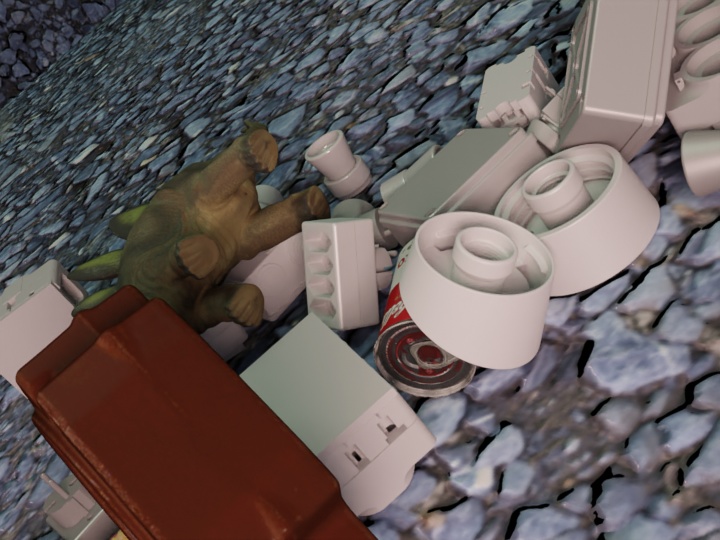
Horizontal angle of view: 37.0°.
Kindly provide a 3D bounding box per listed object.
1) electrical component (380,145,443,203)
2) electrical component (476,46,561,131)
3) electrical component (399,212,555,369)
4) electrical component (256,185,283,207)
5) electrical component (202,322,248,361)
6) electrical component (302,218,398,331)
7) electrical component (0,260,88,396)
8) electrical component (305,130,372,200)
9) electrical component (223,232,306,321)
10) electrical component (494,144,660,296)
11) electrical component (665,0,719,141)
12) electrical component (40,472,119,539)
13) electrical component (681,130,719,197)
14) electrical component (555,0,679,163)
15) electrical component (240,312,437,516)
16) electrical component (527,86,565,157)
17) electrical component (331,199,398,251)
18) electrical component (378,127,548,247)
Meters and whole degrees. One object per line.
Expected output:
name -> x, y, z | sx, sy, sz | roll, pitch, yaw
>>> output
electrical component -> 0.051, -0.074, 0.932 | 0.065, 0.044, 0.044 | -29, 27, 28
electrical component -> 0.137, -0.136, 0.905 | 0.050, 0.055, 0.089 | -23, 30, 29
electrical component -> 0.075, 0.010, 0.686 | 0.099, 0.064, 0.099 | 8, 36, -6
electrical component -> -0.101, -0.054, 1.088 | 0.040, 0.040, 0.078 | -27, 28, 21
electrical component -> -0.153, 0.064, 0.944 | 0.096, 0.061, 0.062 | -41, 26, -5
electrical component -> 0.000, 0.000, 0.851 | 0.076, 0.083, 0.047 | -8, 8, -35
electrical component -> -0.257, 0.076, 0.954 | 0.089, 0.150, 0.061 | -36, 28, 4
electrical component -> -0.020, -0.102, 1.047 | 0.045, 0.055, 0.045 | -29, 28, 17
electrical component -> -0.084, -0.006, 0.983 | 0.099, 0.048, 0.100 | -48, 28, -19
electrical component -> 0.143, -0.041, 0.741 | 0.108, 0.060, 0.108 | -30, 27, 17
electrical component -> 0.261, -0.150, 0.766 | 0.089, 0.061, 0.150 | -25, 29, 24
electrical component -> -0.213, 0.181, 0.816 | 0.047, 0.076, 0.066 | -48, 28, -19
electrical component -> 0.245, -0.074, 0.690 | 0.065, 0.044, 0.044 | -11, 37, 35
electrical component -> 0.180, -0.140, 0.762 | 0.108, 0.056, 0.108 | 89, -170, -80
electrical component -> -0.023, 0.101, 0.723 | 0.089, 0.061, 0.150 | -41, 27, -6
electrical component -> 0.163, -0.112, 0.838 | 0.055, 0.066, 0.048 | -47, -8, 0
electrical component -> 0.006, -0.029, 0.912 | 0.079, 0.043, 0.077 | -24, 30, 25
electrical component -> 0.083, -0.056, 0.833 | 0.109, 0.056, 0.109 | -44, 19, -11
